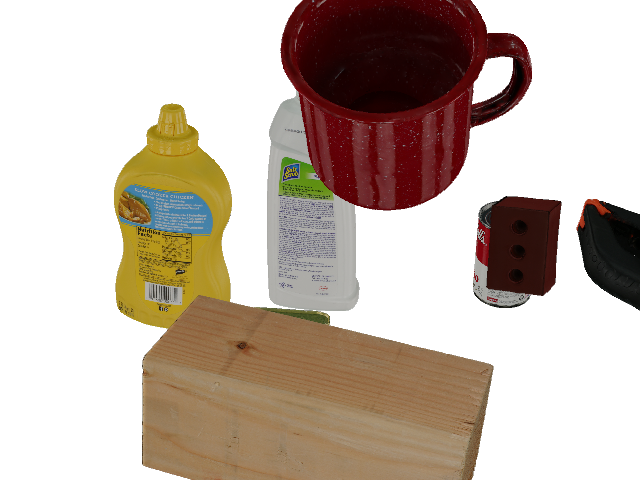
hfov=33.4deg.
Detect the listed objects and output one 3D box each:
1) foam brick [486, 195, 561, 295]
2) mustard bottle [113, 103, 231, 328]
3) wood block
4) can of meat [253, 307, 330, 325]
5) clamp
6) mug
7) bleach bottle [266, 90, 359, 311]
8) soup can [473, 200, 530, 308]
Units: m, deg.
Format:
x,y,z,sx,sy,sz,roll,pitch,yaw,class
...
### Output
x,y,z,sx,sy,sz,roll,pitch,yaw,class
0.179,0.004,0.939,0.053,0.078,0.051,7,16,23,foam brick
-0.122,-0.020,0.882,0.096,0.192,0.058,9,29,10,mustard bottle
-0.002,0.113,0.691,0.206,0.090,0.090,13,29,15,wood block
-0.042,0.129,1.264,0.102,0.084,0.057,4,13,-2,can of meat
0.243,0.030,0.714,0.120,0.039,0.171,-5,44,-26,clamp
0.043,-0.071,0.511,0.117,0.093,0.081,-12,-33,-2,mug
-0.004,-0.049,1.109,0.102,0.251,0.068,4,29,2,bleach bottle
0.207,0.016,1.190,0.068,0.102,0.068,0,32,0,soup can
